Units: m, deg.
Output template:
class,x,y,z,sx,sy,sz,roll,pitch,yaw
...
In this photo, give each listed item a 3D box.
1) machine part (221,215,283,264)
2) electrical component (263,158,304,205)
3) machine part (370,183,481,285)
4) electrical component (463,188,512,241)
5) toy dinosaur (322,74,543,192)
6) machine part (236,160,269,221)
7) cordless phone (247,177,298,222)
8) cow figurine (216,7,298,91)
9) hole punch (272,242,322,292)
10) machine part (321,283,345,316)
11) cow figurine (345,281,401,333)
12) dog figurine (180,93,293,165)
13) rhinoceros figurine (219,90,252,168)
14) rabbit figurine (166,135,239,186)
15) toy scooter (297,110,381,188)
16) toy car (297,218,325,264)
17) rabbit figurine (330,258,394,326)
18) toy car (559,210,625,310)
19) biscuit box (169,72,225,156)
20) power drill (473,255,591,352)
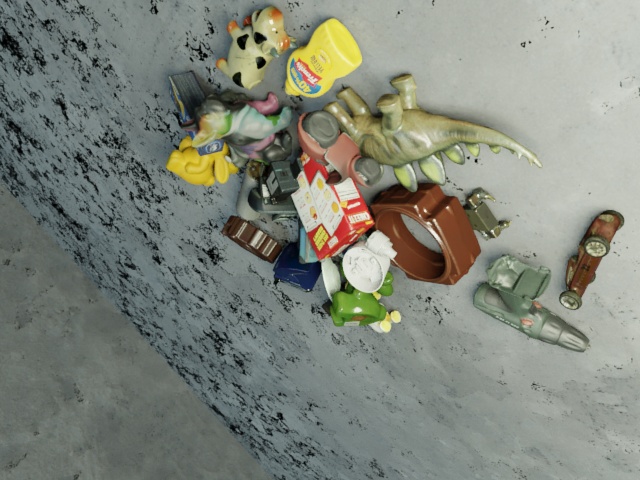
class,x,y,z,sx,sy,sz,roll,pitch,yaw
machine part,-0.186,0.002,1.476,0.179,0.056,0.179,30,170,6
electrical component,-0.078,-0.134,1.172,0.119,0.048,0.075,-39,68,61
machine part,0.204,-0.010,1.080,0.201,0.087,0.201,5,132,55
electrical component,0.309,-0.047,1.006,0.102,0.045,0.078,51,173,-6
toy dinosaur,0.156,-0.188,0.964,0.472,0.105,0.198,13,143,49
machine part,-0.164,-0.126,1.362,0.079,0.079,0.243,39,146,7
cordless phone,-0.112,-0.081,1.311,0.184,0.146,0.088,141,122,-64
cow figurine,-0.124,-0.374,1.059,0.127,0.085,0.195,48,143,5
hole punch,-0.055,0.059,1.403,0.116,0.142,0.092,19,141,10
machine part,0.051,0.168,1.484,0.084,0.039,0.139,39,144,3
cow figurine,0.122,0.168,1.394,0.167,0.068,0.098,47,155,-2
dog figurine,-0.176,-0.225,1.138,0.109,0.219,0.191,56,154,36
rhinoceros figurine,-0.198,-0.255,1.263,0.112,0.073,0.190,20,137,30
rabbit figurine,-0.287,-0.214,1.367,0.162,0.122,0.173,44,126,-5
toy scooter,0.022,-0.157,1.012,0.184,0.075,0.135,41,160,-8
toy car,-0.003,-0.004,1.295,0.103,0.162,0.109,2,100,-3
rabbit figurine,0.098,0.109,1.293,0.159,0.170,0.121,-5,152,3
toy car,0.452,0.036,0.908,0.053,0.089,0.201,26,143,23
biscuit box,-0.289,-0.295,1.256,0.203,0.063,0.059,62,153,18
power drill,0.404,0.121,1.029,0.232,0.086,0.207,24,165,35
